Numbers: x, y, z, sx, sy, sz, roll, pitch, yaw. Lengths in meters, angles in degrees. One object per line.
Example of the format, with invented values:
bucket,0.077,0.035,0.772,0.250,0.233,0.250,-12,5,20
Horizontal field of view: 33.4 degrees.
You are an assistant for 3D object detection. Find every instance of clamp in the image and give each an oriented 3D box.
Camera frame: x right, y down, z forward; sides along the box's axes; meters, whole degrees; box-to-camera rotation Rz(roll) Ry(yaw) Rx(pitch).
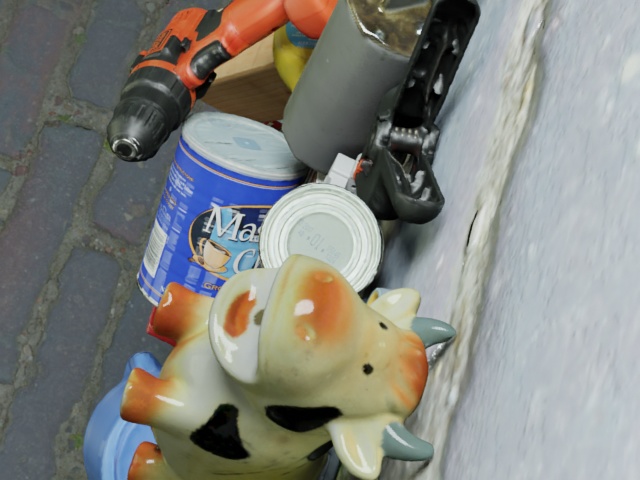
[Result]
clamp,0.049,-0.065,0.588,0.171,0.039,0.120,174,115,-81

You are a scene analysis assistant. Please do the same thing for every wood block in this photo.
wood block,-0.039,-0.174,1.007,0.206,0.090,0.091,1,70,59

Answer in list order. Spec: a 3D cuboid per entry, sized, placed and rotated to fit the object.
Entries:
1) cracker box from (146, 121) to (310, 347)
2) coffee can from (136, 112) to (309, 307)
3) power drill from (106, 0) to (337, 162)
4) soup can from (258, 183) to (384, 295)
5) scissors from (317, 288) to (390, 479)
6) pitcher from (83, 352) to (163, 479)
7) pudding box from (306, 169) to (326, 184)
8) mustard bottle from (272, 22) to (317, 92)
cracker box,-0.087,-0.004,1.107,0.214,0.072,0.164,-68,-11,24
coffee can,-0.078,-0.016,0.845,0.103,0.102,0.140,-88,17,-65
power drill,-0.064,-0.143,0.774,0.188,0.057,0.184,-22,31,29
soup can,-0.001,0.007,0.609,0.102,0.068,0.068,108,180,-84
scissors,0.001,0.114,0.579,0.096,0.016,0.202,-98,28,-76
pitcher,-0.108,0.173,0.804,0.145,0.149,0.243,-59,6,-12
pudding box,-0.005,0.001,0.798,0.090,0.039,0.114,-86,18,-65
mustard bottle,0.014,-0.165,0.854,0.058,0.096,0.191,95,-171,-66
